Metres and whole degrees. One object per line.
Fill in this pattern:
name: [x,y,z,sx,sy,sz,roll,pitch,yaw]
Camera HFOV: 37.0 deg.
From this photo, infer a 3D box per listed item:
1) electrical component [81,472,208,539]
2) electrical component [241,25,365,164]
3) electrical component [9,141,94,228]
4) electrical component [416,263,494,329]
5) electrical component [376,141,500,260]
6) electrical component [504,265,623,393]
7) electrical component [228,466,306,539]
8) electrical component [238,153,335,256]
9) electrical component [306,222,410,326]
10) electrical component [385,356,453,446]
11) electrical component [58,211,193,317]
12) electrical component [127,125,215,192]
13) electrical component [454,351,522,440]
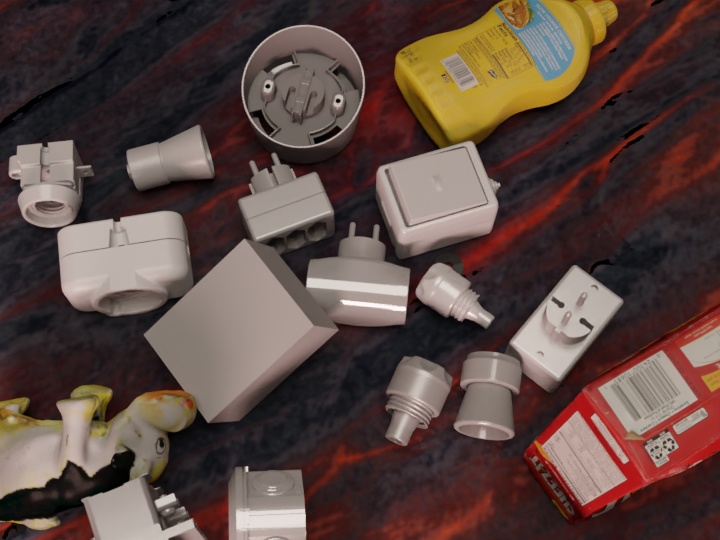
electrical component: [-0.143,0.183,0.713,0.079,0.121,0.063,-21,67,-9]
electrical component: [-0.045,-0.139,0.873,0.099,0.064,0.099,0,68,0]
electrical component: [-0.246,-0.068,0.854,0.066,0.048,0.055,-6,61,-3]
electrical component: [0.075,0.023,0.825,0.061,0.035,0.035,35,72,11]
electrical component: [0.066,-0.058,0.843,0.096,0.061,0.061,-17,69,-7]
electrical component: [0.154,0.038,0.797,0.047,0.075,0.083,38,73,14]
electrical component: [-0.064,0.175,0.740,0.051,0.080,0.080,-1,68,-7]
electrical component: [-0.064,-0.057,0.849,0.066,0.047,0.076,-21,71,-8]
electrical component: [0.000,0.000,0.829,0.077,0.043,0.079,5,68,2]
electrical component: [0.039,0.098,0.790,0.043,0.043,0.062,23,71,9]
electrical component: [-0.178,-0.003,0.823,0.095,0.053,0.059,-9,69,-4]
electrical component: [-0.154,-0.087,0.865,0.065,0.044,0.044,-15,69,-1]
electrical component: [0.095,0.093,0.792,0.045,0.045,0.055,9,68,3]
